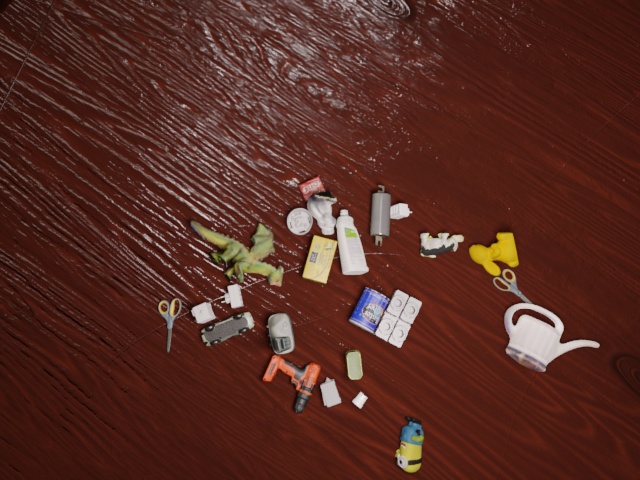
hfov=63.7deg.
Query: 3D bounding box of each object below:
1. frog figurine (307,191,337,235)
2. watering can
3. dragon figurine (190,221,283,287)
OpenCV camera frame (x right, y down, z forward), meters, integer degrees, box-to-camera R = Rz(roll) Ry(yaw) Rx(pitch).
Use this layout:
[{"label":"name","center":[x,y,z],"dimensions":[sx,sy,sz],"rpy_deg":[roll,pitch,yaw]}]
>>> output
[{"label":"frog figurine","center":[0.006,-0.101,2.002],"dimensions":[0.123,0.139,0.157],"rpy_deg":[-4,112,-35]},{"label":"watering can","center":[0.826,0.378,1.880],"dimensions":[0.348,0.103,0.226],"rpy_deg":[28,80,7]},{"label":"dragon figurine","center":[-0.293,0.027,1.998],"dimensions":[0.245,0.120,0.413],"rpy_deg":[-34,81,-24]}]
